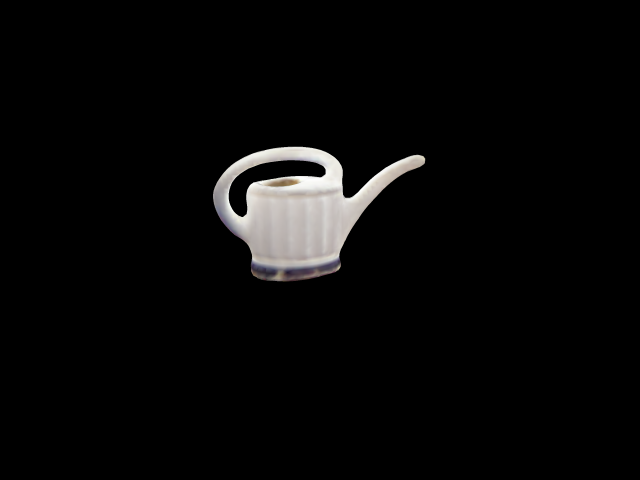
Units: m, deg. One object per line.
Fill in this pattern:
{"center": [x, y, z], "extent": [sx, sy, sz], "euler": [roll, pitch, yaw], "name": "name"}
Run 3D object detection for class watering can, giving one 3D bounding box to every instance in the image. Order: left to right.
{"center": [0.003, -0.043, 0.850], "extent": [0.348, 0.221, 0.105], "euler": [-3, 19, -7], "name": "watering can"}
